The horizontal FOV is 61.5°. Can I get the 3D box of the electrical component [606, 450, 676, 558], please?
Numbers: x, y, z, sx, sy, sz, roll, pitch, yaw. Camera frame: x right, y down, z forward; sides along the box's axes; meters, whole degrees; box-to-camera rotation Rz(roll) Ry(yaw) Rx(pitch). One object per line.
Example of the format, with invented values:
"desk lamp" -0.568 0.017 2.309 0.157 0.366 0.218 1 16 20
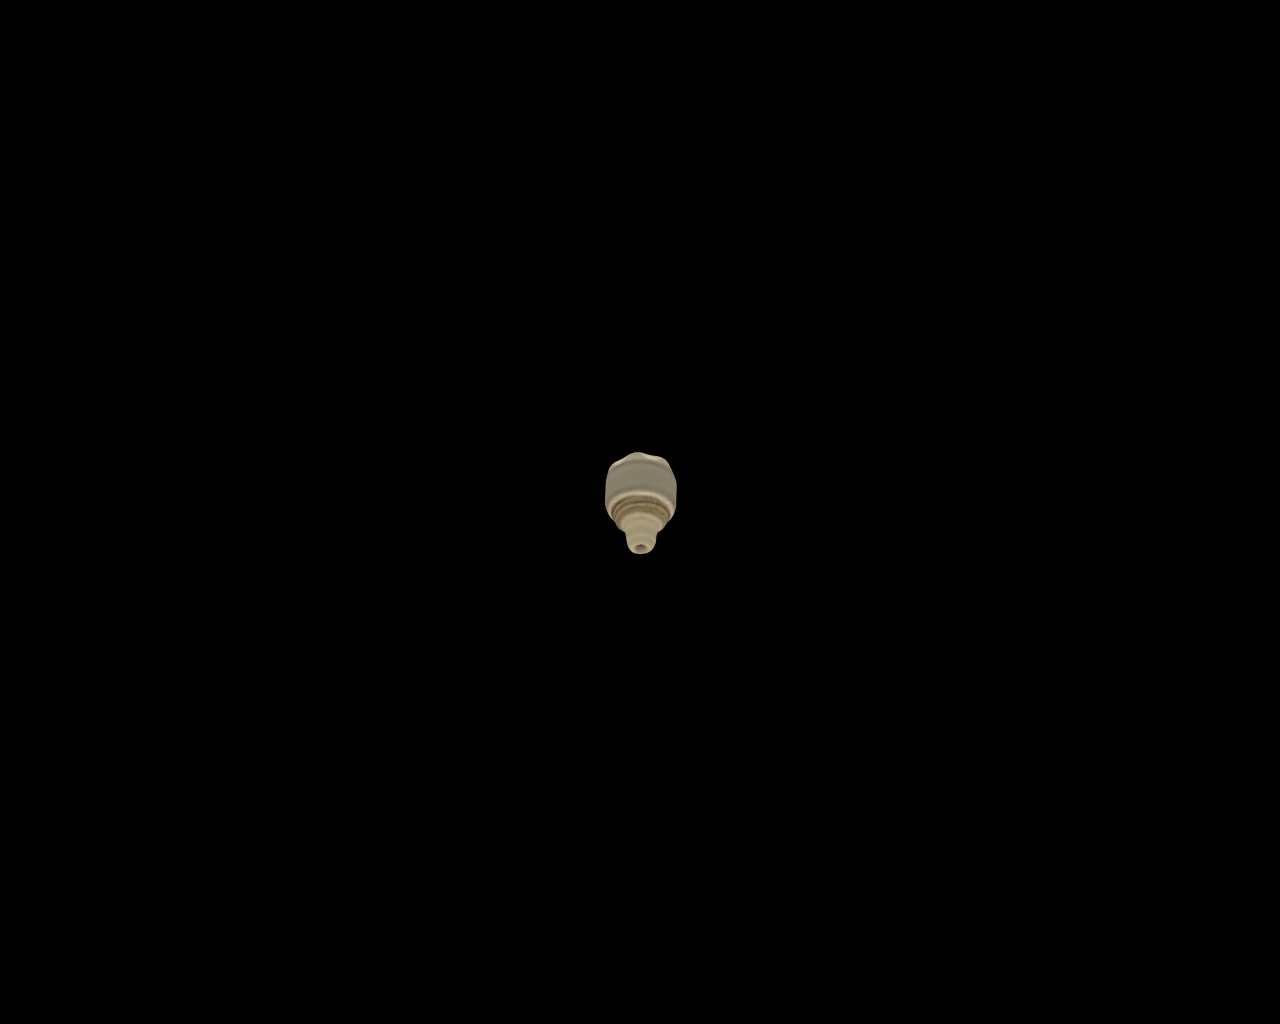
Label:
"electrical component" 0.001 -0.003 0.650 0.043 0.062 0.043 0 -36 0
